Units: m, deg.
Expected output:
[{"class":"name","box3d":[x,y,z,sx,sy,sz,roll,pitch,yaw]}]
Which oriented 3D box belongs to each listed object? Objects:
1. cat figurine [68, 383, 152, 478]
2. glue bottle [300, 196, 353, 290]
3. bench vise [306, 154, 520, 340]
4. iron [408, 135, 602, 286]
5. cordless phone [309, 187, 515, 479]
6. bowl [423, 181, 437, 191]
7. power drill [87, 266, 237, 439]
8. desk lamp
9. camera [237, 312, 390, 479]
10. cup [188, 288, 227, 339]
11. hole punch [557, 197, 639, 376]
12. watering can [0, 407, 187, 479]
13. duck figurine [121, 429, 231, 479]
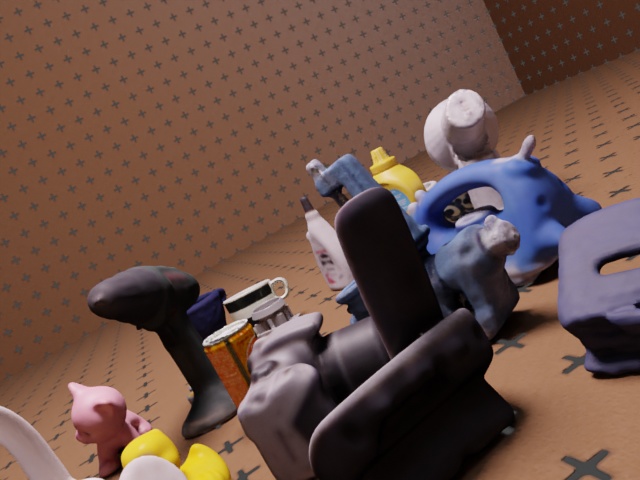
[{"class":"cat figurine","box3d":[-0.263,0.216,0.702,0.067,0.118,0.127,-29,8,-14]},{"class":"glue bottle","box3d":[0.009,0.004,0.981,0.037,0.173,0.078,-33,9,-35]},{"class":"bench vise","box3d":[0.086,-0.003,0.568,0.207,0.220,0.122,-24,8,25]},{"class":"iron","box3d":[0.179,-0.022,0.678,0.119,0.141,0.257,-34,10,-39]},{"class":"cordless phone","box3d":[0.035,0.069,0.389,0.148,0.185,0.094,-32,9,-31]},{"class":"bowl","box3d":[0.173,-0.051,1.156,0.167,0.075,0.167,-27,7,4]},{"class":"power drill","box3d":[-0.173,0.121,0.685,0.075,0.208,0.229,-27,8,4]},{"class":"desk lamp","box3d":[0.241,-0.123,0.865,0.118,0.213,0.203,-26,8,8]},{"class":"camera","box3d":[0.009,0.115,0.499,0.136,0.101,0.143,-26,8,11]},{"class":"cup","box3d":[-0.196,0.146,1.034,0.091,0.095,0.118,-22,9,36]},{"class":"hole punch","box3d":[0.220,0.027,0.388,0.108,0.091,0.101,-21,10,38]},{"class":"watering can","box3d":[-0.141,0.168,0.299,0.173,0.194,0.101,-28,8,-8]},{"class":"duck figurine","box3d":[-0.126,0.196,0.472,0.077,0.086,0.105,-24,8,26]}]
